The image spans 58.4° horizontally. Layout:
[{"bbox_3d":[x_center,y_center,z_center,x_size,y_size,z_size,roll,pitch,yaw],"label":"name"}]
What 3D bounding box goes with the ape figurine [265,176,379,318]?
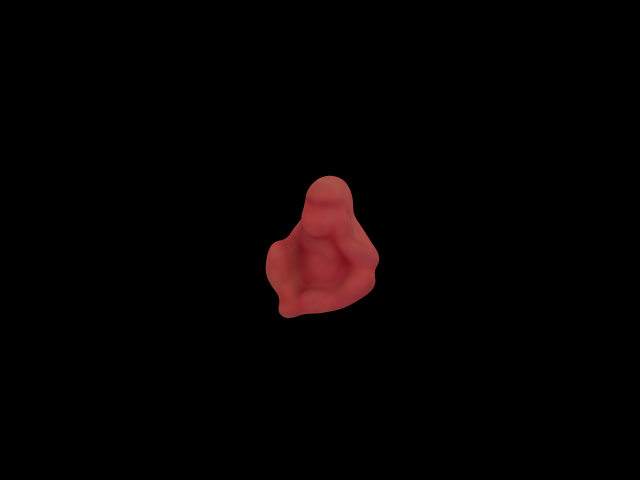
[{"bbox_3d":[0.004,0.001,0.400,0.077,0.092,0.076,6,15,23],"label":"ape figurine"}]
